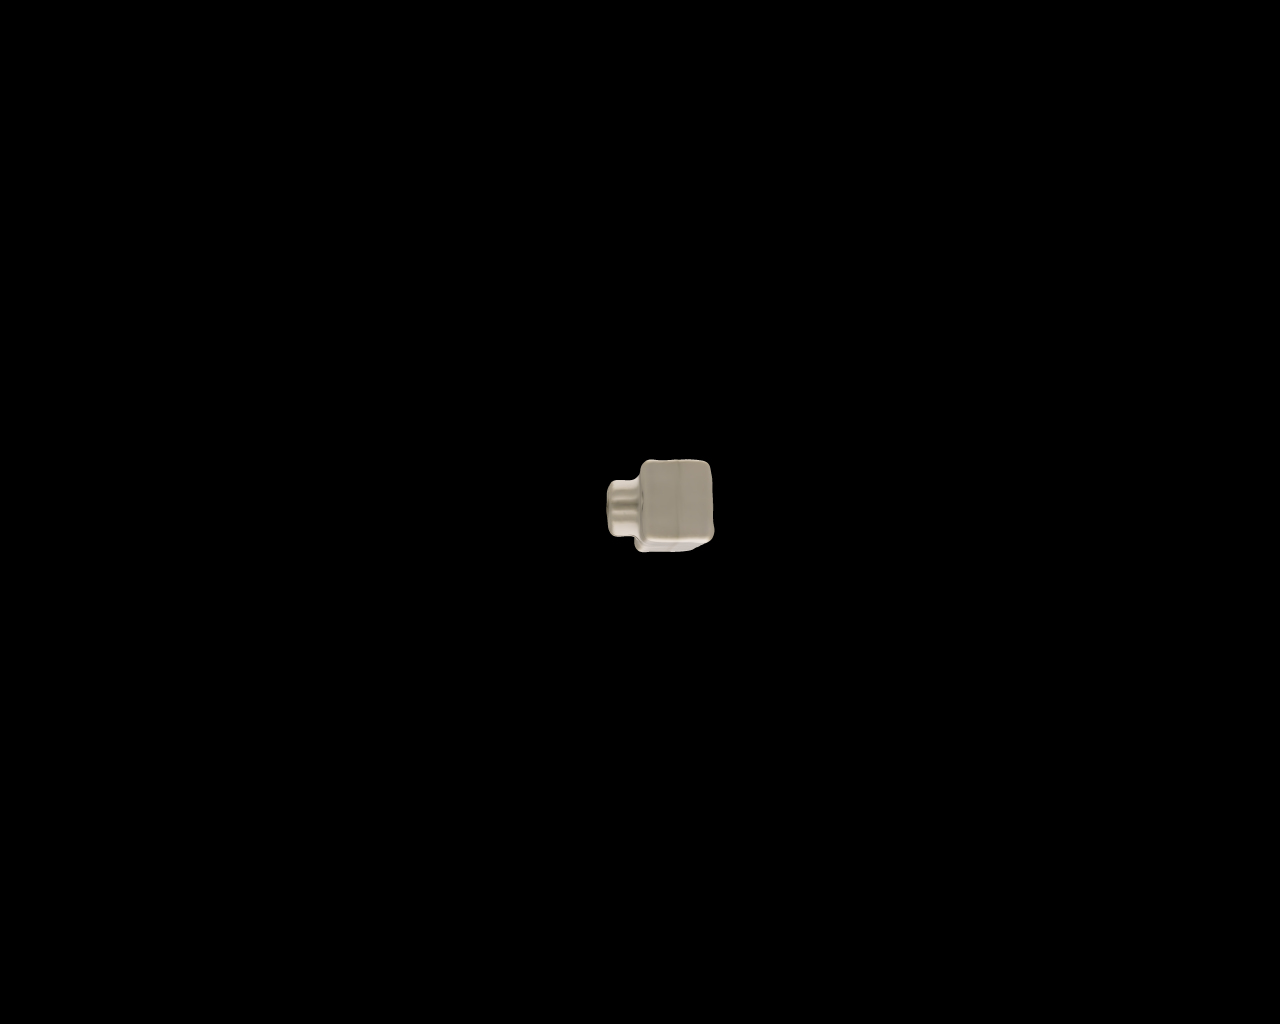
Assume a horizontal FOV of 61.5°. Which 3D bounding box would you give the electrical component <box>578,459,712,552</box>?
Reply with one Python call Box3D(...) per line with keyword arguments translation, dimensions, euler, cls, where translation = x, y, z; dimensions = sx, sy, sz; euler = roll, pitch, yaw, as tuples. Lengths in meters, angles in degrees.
Box3D(translation=(0.001, -0.003, 0.650), dimensions=(0.076, 0.047, 0.083), euler=(0, -7, -4), cls="electrical component")
